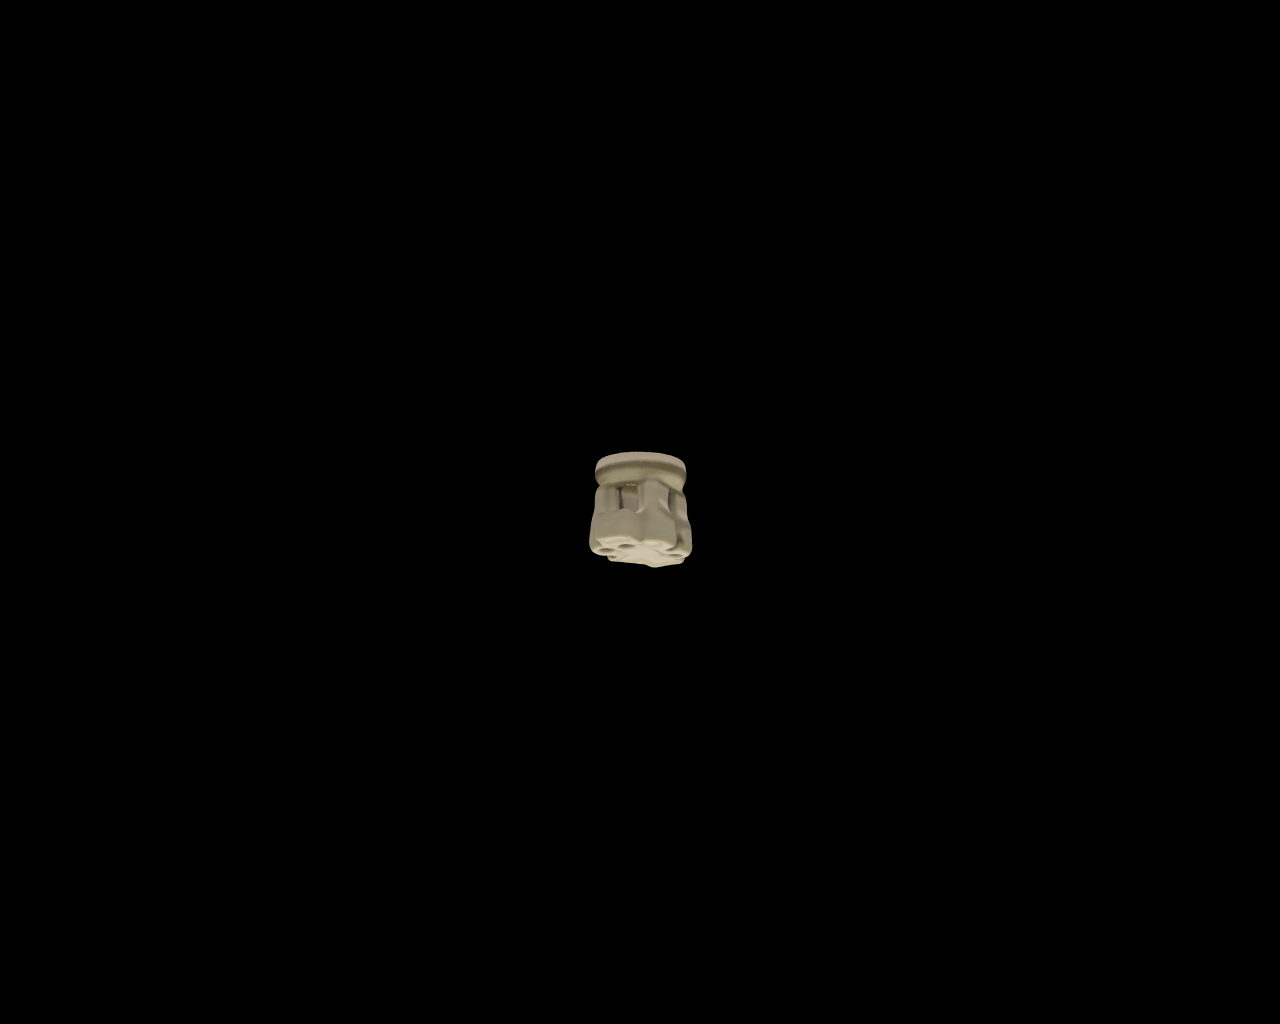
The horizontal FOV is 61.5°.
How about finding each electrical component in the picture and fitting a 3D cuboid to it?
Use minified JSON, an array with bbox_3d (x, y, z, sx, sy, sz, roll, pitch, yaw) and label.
[{"bbox_3d":[0.001,-0.003,0.650,0.058,0.057,0.078,-8,-18,27],"label":"electrical component"}]
